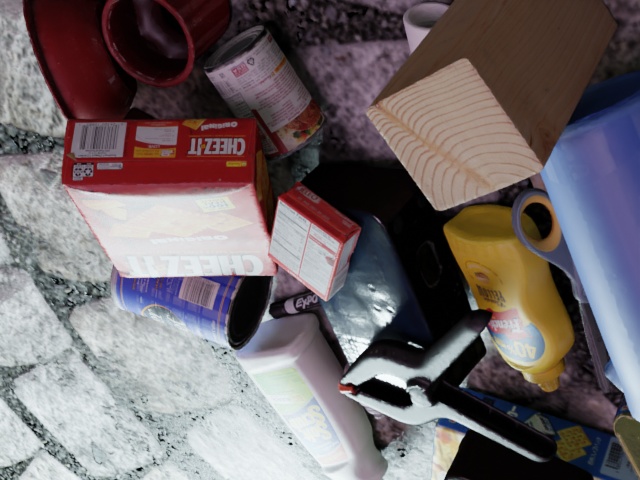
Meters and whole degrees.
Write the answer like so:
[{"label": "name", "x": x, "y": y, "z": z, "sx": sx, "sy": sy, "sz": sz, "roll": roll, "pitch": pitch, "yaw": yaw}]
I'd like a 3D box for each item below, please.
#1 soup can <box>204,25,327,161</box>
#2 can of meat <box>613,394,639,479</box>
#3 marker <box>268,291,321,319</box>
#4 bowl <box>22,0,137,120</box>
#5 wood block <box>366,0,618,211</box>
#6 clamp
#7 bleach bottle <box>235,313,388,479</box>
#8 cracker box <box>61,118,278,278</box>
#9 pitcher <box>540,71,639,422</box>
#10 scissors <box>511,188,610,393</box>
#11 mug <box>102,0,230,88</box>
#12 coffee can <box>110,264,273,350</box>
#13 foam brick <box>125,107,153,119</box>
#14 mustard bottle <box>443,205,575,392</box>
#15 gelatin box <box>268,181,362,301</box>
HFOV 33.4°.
[{"label": "soup can", "x": -0.049, "y": -0.131, "z": 0.950, "sx": 0.069, "sy": 0.068, "sz": 0.102, "roll": -16, "pitch": 119, "yaw": 39}, {"label": "can of meat", "x": 0.310, "y": 0.166, "z": 0.964, "sx": 0.058, "sy": 0.083, "sz": 0.102, "roll": -15, "pitch": 116, "yaw": 39}, {"label": "marker", "x": -0.009, "y": 0.064, "z": 1.122, "sx": 0.121, "sy": 0.020, "sz": 0.020, "roll": -19, "pitch": 114, "yaw": 40}, {"label": "bowl", "x": -0.213, "y": -0.169, "z": 0.990, "sx": 0.055, "sy": 0.162, "sz": 0.162, "roll": -19, "pitch": 118, "yaw": 5}, {"label": "wood block", "x": 0.128, "y": -0.123, "z": 0.754, "sx": 0.090, "sy": 0.205, "sz": 0.090, "roll": -23, "pitch": 112, "yaw": 42}, {"label": "clamp", "x": 0.098, "y": 0.122, "z": 0.958, "sx": 0.210, "sy": 0.036, "sz": 0.164, "roll": 3, "pitch": 128, "yaw": 39}, {"label": "bleach bottle", "x": 0.011, "y": 0.198, "z": 1.190, "sx": 0.103, "sy": 0.068, "sz": 0.250, "roll": -13, "pitch": 119, "yaw": 40}, {"label": "cracker box", "x": -0.126, "y": -0.032, "z": 0.973, "sx": 0.164, "sy": 0.072, "sz": 0.214, "roll": 0, "pitch": 157, "yaw": 4}, {"label": "pitcher", "x": 0.254, "y": 0.004, "z": 0.770, "sx": 0.149, "sy": 0.145, "sz": 0.243, "roll": -26, "pitch": 103, "yaw": 3}, {"label": "scissors", "x": 0.205, "y": 0.036, "z": 0.897, "sx": 0.096, "sy": 0.016, "sz": 0.202, "roll": -2, "pitch": 101, "yaw": -12}, {"label": "mug", "x": -0.138, "y": -0.189, "z": 0.950, "sx": 0.093, "sy": 0.081, "sz": 0.117, "roll": 41, "pitch": 135, "yaw": -5}, {"label": "coffee can", "x": -0.134, "y": 0.046, "z": 1.125, "sx": 0.140, "sy": 0.102, "sz": 0.103, "roll": 18, "pitch": 132, "yaw": 18}, {"label": "foam brick", "x": -0.191, "y": -0.084, "z": 1.072, "sx": 0.051, "sy": 0.078, "sz": 0.053, "roll": 28, "pitch": 137, "yaw": 8}, {"label": "mustard bottle", "x": 0.182, "y": 0.061, "z": 0.969, "sx": 0.096, "sy": 0.058, "sz": 0.191, "roll": 15, "pitch": 138, "yaw": 53}, {"label": "gelatin box", "x": -0.006, "y": 0.001, "z": 0.948, "sx": 0.073, "sy": 0.030, "sz": 0.089, "roll": 37, "pitch": 143, "yaw": 18}]
